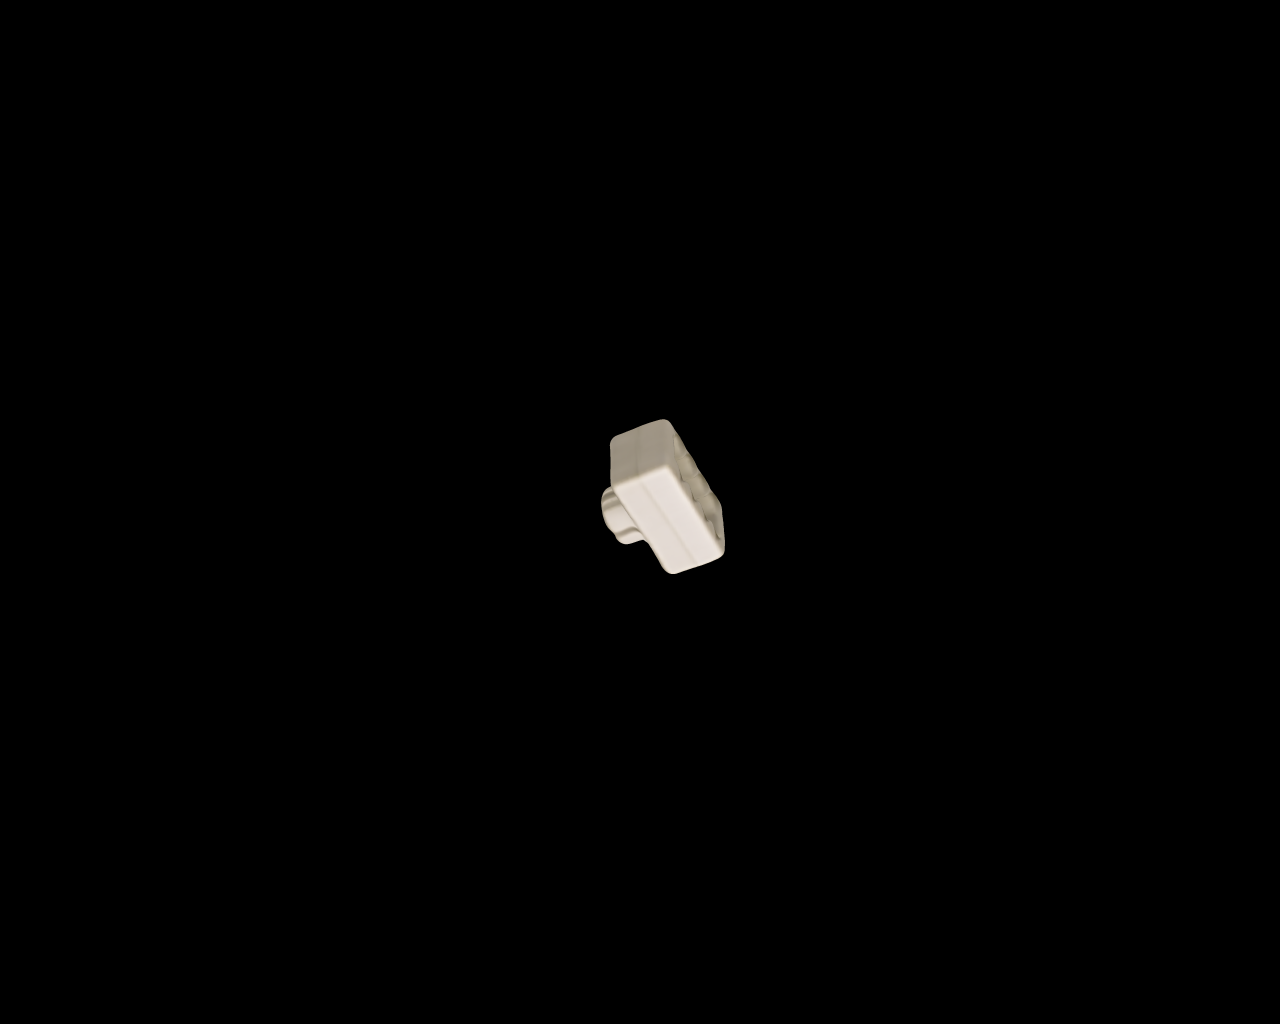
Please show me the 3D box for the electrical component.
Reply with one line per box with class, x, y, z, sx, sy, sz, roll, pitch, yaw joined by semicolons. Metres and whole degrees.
electrical component;0.001;-0.003;0.650;0.075;0.047;0.083;-20;-50;17
